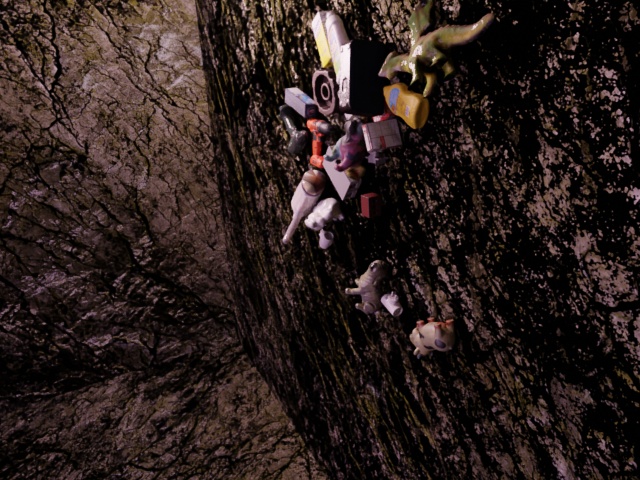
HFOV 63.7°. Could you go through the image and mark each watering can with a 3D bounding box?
[{"bbox_3d":[-0.066,-0.154,2.147,0.356,0.104,0.219,-72,8,-46],"label":"watering can"}]

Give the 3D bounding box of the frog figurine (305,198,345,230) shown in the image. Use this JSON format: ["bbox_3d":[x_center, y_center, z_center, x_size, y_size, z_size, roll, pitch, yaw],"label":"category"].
[{"bbox_3d":[0.006,-0.105,2.090,0.139,0.160,0.121,-149,52,-60],"label":"frog figurine"}]

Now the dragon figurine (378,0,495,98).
[{"bbox_3d":[0.286,-0.532,1.355,0.404,0.122,0.246,-37,60,54],"label":"dragon figurine"}]
